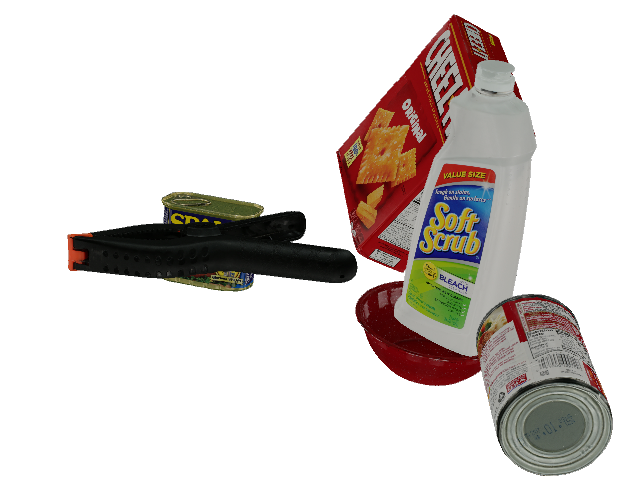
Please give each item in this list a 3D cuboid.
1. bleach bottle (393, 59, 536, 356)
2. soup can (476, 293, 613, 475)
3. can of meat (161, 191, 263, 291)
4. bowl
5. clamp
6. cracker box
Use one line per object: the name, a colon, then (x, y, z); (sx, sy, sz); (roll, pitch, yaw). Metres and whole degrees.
bleach bottle: (0.124, -0.030, 0.895); (0.103, 0.251, 0.067); (28, 38, 35)
soup can: (0.135, 0.086, 0.651); (0.068, 0.068, 0.102); (0, 25, 1)
can of meat: (-0.114, 0.002, 1.096); (0.102, 0.084, 0.057); (10, 16, 13)
bowl: (0.113, 0.102, 1.100); (0.162, 0.055, 0.162); (5, 26, -3)
clamp: (-0.082, 0.007, 0.811); (0.209, 0.036, 0.165); (-3, 13, -21)
cracker box: (0.108, -0.099, 1.094); (0.072, 0.164, 0.214); (21, -51, -27)
